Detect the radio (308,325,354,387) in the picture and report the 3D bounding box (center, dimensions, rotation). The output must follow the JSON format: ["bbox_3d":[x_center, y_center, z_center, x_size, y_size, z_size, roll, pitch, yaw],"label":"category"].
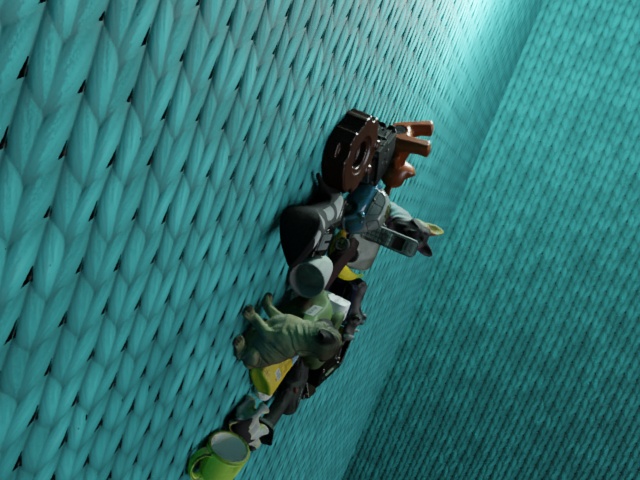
[{"bbox_3d":[0.019,0.339,1.601,0.229,0.073,0.131,-10,122,-67],"label":"radio"}]

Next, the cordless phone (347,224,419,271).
[{"bbox_3d":[0.159,0.027,1.432,0.146,0.184,0.088,-69,165,8],"label":"cordless phone"}]

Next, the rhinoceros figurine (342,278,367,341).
[{"bbox_3d":[0.088,0.198,1.562,0.073,0.112,0.190,-18,122,-68],"label":"rhinoceros figurine"}]

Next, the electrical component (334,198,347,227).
[{"bbox_3d":[0.036,-0.053,1.260,0.063,0.021,0.094,-15,125,-67],"label":"electrical component"}]

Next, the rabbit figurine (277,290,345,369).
[{"bbox_3d":[-0.019,0.207,1.228,0.159,0.121,0.170,-45,136,-50],"label":"rabbit figurine"}]

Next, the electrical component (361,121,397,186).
[{"bbox_3d":[0.129,-0.198,1.280,0.134,0.058,0.114,-54,156,-31],"label":"electrical component"}]

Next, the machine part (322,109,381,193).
[{"bbox_3d":[0.068,-0.184,1.135,0.179,0.056,0.179,-50,155,-35],"label":"machine part"}]

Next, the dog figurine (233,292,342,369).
[{"bbox_3d":[-0.062,0.215,1.065,0.121,0.191,0.172,-40,150,-52],"label":"dog figurine"}]

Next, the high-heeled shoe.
[{"bbox_3d":[-0.010,-0.017,1.054,0.145,0.086,0.249,68,34,-48],"label":"high-heeled shoe"}]

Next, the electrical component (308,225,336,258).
[{"bbox_3d":[-0.002,-0.004,1.179,0.074,0.048,0.119,-68,159,8],"label":"electrical component"}]

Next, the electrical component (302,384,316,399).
[{"bbox_3d":[-0.046,0.442,1.607,0.102,0.045,0.078,-32,114,-62],"label":"electrical component"}]

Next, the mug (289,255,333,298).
[{"bbox_3d":[-0.017,0.080,1.199,0.109,0.081,0.107,-57,173,28],"label":"mug"}]

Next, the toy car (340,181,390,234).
[{"bbox_3d":[0.122,-0.077,1.338,0.161,0.103,0.109,-58,161,-15],"label":"toy car"}]

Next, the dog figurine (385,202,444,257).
[{"bbox_3d":[0.234,-0.028,1.516,0.108,0.219,0.191,-59,159,-8],"label":"dog figurine"}]

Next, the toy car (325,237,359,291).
[{"bbox_3d":[0.021,0.074,1.294,0.202,0.053,0.089,-53,147,-3],"label":"toy car"}]

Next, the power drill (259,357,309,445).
[{"bbox_3d":[-0.101,0.399,1.368,0.207,0.086,0.231,-56,163,-47],"label":"power drill"}]

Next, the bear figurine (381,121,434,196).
[{"bbox_3d":[0.224,-0.209,1.412,0.195,0.132,0.120,82,19,-46],"label":"bear figurine"}]

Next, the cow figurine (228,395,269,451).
[{"bbox_3d":[-0.171,0.443,1.232,0.098,0.068,0.167,-37,143,-44],"label":"cow figurine"}]

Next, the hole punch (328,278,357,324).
[{"bbox_3d":[0.056,0.156,1.467,0.116,0.092,0.142,-20,128,-69],"label":"hole punch"}]
